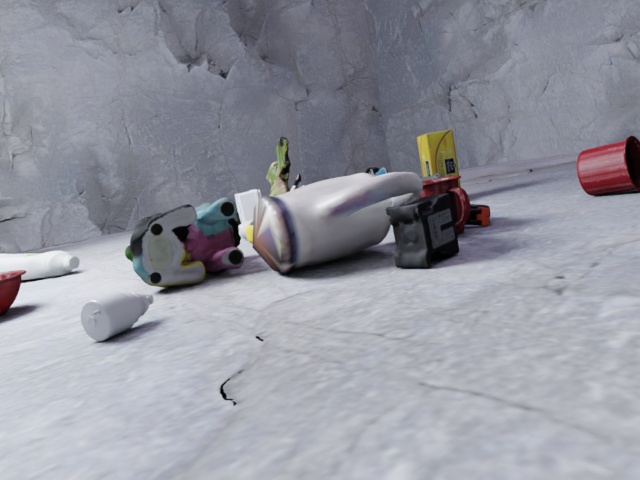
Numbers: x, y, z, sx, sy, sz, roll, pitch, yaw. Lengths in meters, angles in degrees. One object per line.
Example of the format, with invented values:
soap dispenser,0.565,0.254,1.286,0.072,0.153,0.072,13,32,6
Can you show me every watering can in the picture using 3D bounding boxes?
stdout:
watering can,0.011,-0.020,0.729,0.225,0.105,0.344,-16,-7,-16

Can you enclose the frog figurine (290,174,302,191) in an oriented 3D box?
frog figurine,0.003,-0.054,1.067,0.159,0.122,0.138,26,9,-4

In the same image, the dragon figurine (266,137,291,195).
dragon figurine,-0.101,-0.155,1.378,0.122,0.242,0.410,-6,4,-12
